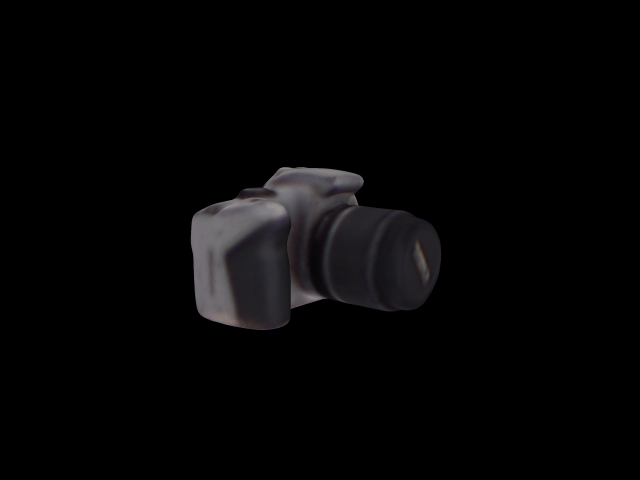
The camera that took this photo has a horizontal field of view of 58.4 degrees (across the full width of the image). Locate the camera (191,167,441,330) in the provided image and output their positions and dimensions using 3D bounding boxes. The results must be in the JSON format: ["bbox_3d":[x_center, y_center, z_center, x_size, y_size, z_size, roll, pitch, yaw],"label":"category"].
[{"bbox_3d":[0.004,0.001,0.400,0.136,0.101,0.144,8,13,39],"label":"camera"}]
